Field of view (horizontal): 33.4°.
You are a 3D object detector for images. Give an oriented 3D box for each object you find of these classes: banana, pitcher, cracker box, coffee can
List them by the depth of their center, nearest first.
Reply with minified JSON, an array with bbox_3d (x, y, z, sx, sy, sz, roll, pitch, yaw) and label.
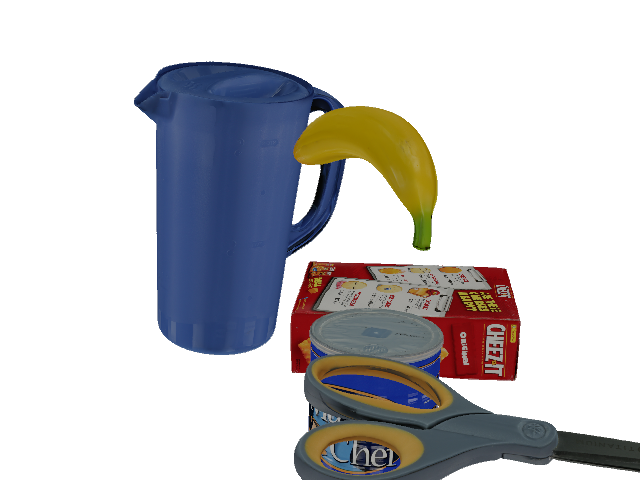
[{"bbox_3d":[0.031,-0.060,0.746,0.037,0.070,0.198,22,11,-31],"label":"banana"},{"bbox_3d":[0.041,0.136,0.836,0.103,0.140,0.103,2,16,-1],"label":"coffee can"},{"bbox_3d":[-0.073,-0.028,0.935,0.149,0.243,0.144,15,24,19],"label":"pitcher"},{"bbox_3d":[0.084,0.079,1.070,0.214,0.072,0.164,2,16,5],"label":"cracker box"}]

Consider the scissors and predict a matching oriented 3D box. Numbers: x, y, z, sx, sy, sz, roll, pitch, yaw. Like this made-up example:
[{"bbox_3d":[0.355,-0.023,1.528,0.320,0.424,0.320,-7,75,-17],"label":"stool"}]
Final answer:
[{"bbox_3d":[0.077,0.094,0.450,0.202,0.016,0.096,16,34,23],"label":"scissors"}]
